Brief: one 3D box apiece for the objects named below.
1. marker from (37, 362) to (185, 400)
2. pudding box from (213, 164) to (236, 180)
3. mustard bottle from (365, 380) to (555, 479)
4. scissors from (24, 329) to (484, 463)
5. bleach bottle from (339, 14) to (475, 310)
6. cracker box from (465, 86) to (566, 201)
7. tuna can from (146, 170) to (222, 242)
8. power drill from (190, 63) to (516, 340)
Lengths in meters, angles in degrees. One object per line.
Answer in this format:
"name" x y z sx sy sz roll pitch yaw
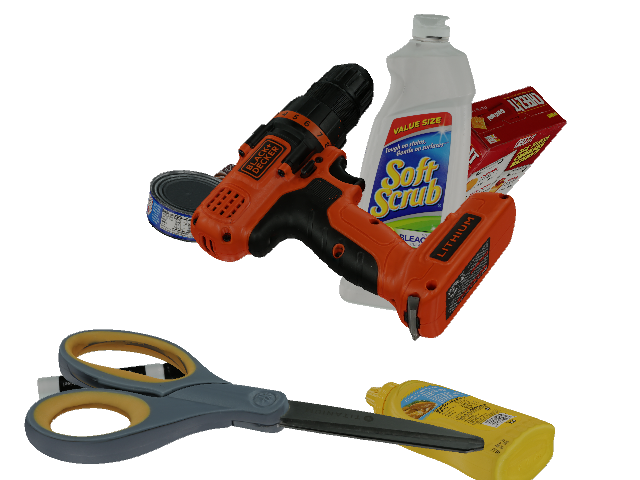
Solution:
"marker" -0.150 0.104 0.802 0.121 0.020 0.020 -7 1 -10
"pudding box" -0.101 -0.052 1.329 0.090 0.039 0.113 14 33 22
"mustard bottle" 0.120 0.177 1.026 0.192 0.058 0.096 16 23 41
"scissors" -0.040 0.081 0.461 0.202 0.016 0.096 15 31 24
"bleach bottle" 0.076 -0.067 0.917 0.103 0.251 0.068 8 18 13
"cracker box" 0.161 -0.071 1.228 0.163 0.072 0.214 -22 -25 -45
"tuna can" -0.124 -0.033 1.031 0.086 0.034 0.086 11 29 -6
"power drill" 0.032 -0.030 0.719 0.188 0.184 0.057 27 -26 26
